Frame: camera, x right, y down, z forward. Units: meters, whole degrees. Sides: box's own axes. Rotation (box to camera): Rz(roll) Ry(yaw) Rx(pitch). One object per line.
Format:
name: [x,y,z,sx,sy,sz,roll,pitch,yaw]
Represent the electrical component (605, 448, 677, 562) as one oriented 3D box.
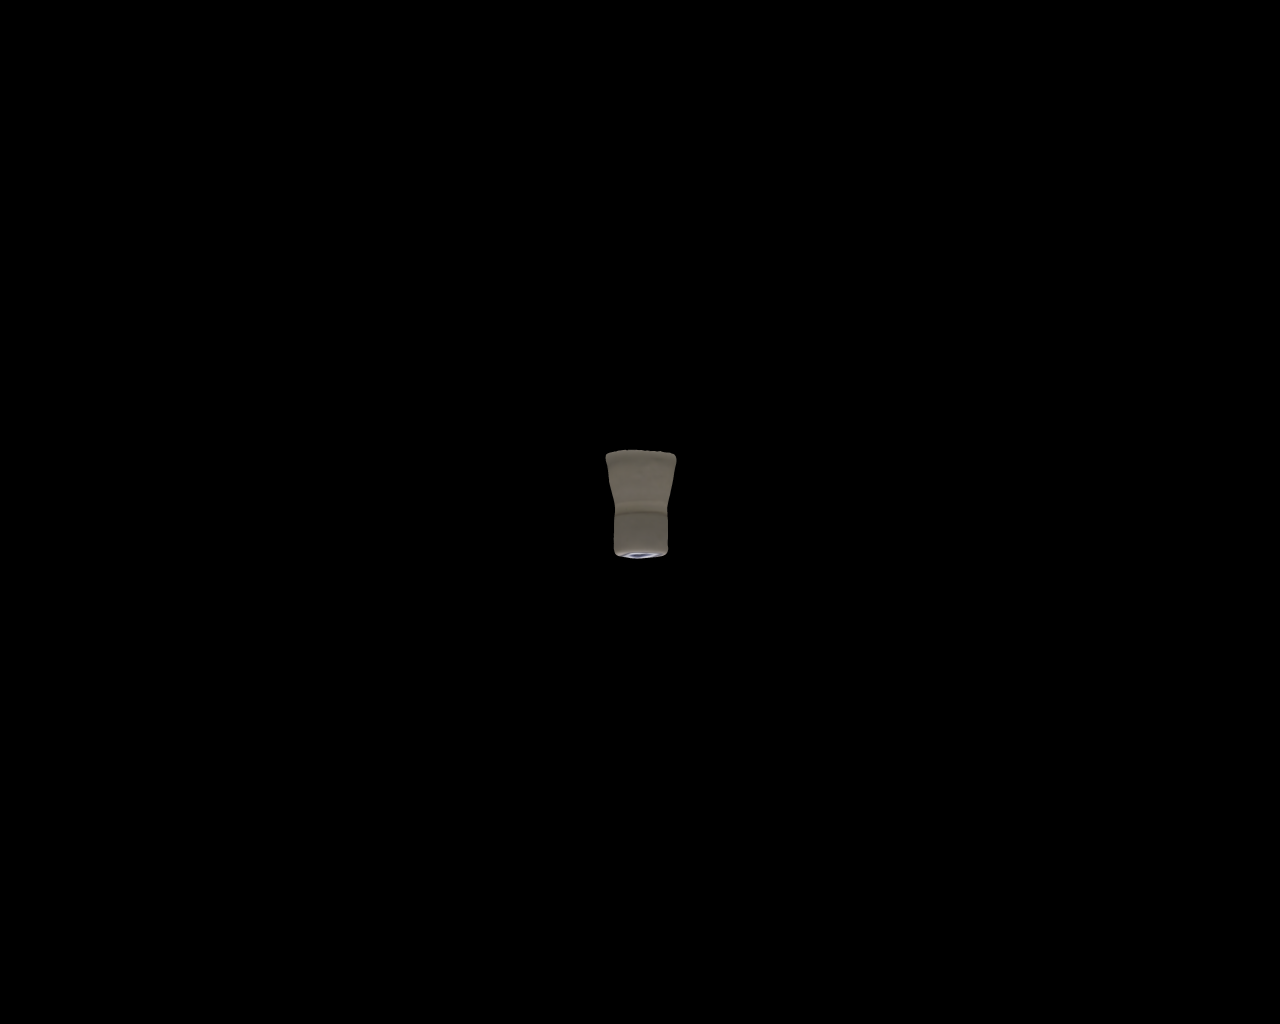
electrical component: [0.001,-0.003,0.650,0.044,0.065,0.044,0,-9,0]
